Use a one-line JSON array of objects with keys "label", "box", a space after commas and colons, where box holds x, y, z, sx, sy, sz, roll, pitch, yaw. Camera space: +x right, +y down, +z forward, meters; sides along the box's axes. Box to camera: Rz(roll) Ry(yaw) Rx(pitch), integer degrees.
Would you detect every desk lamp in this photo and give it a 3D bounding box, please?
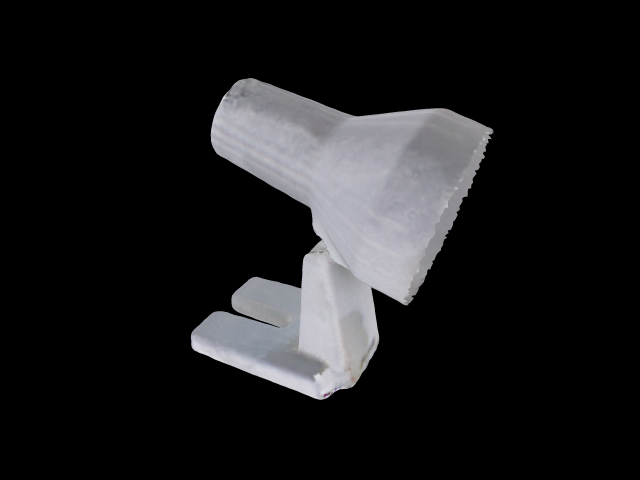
[{"label": "desk lamp", "box": [0.004, 0.001, 0.400, 0.202, 0.214, 0.118, 13, 32, 23]}]
